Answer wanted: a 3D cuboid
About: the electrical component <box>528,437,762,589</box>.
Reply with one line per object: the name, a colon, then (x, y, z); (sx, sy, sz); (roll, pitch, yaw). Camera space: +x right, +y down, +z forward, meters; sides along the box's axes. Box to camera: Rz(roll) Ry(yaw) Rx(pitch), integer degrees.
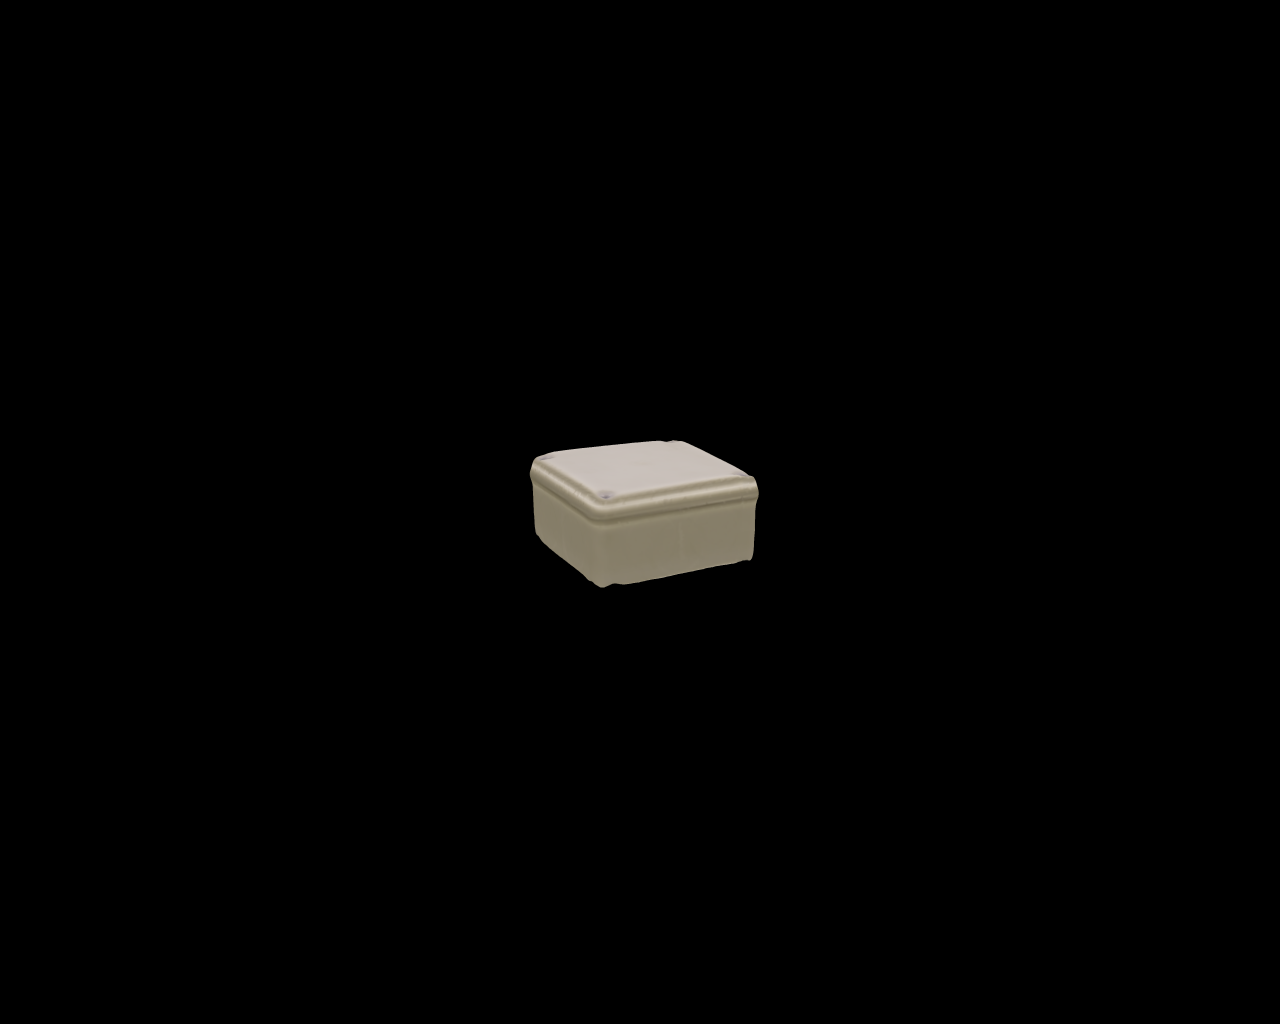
electrical component: (0.001, -0.003, 0.650); (0.109, 0.056, 0.109); (-8, 20, -24)
